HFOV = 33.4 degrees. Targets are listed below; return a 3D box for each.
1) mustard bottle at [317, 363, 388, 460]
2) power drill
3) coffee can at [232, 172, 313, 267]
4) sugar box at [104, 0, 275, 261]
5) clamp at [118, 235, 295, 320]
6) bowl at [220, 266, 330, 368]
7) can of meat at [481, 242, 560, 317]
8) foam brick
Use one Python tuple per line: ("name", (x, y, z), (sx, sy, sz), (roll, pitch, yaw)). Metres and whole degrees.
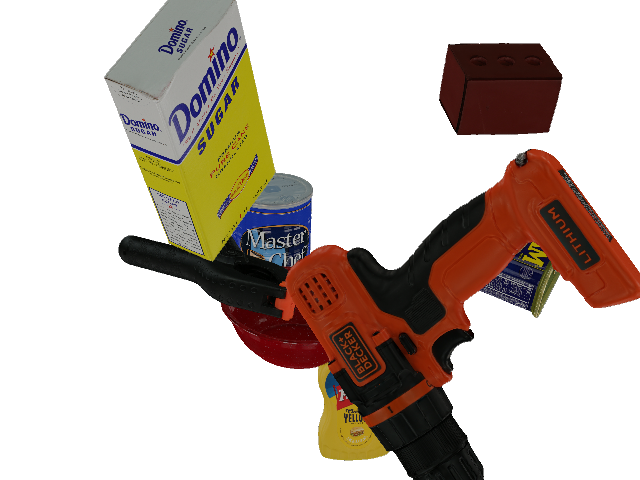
("mustard bottle", (0.045, 0.189, 1.393), (0.096, 0.192, 0.058), (-1, 15, -3))
("power drill", (0.093, 0.049, 0.638), (0.188, 0.184, 0.057), (-35, -3, 17))
("coffee can", (-0.063, -0.003, 1.363), (0.103, 0.140, 0.103), (1, 26, -1))
("sugar box", (-0.079, -0.073, 0.708), (0.048, 0.093, 0.176), (23, -28, 18))
("clamp", (-0.077, 0.024, 0.926), (0.172, 0.039, 0.120), (23, 27, 31))
("bowl", (-0.024, 0.088, 1.122), (0.162, 0.055, 0.162), (3, 26, -2))
("can of meat", (0.179, 0.011, 0.976), (0.084, 0.057, 0.102), (22, 47, 18))
("foam brick", (0.137, -0.116, 0.818), (0.078, 0.051, 0.053), (-3, 39, -11))
